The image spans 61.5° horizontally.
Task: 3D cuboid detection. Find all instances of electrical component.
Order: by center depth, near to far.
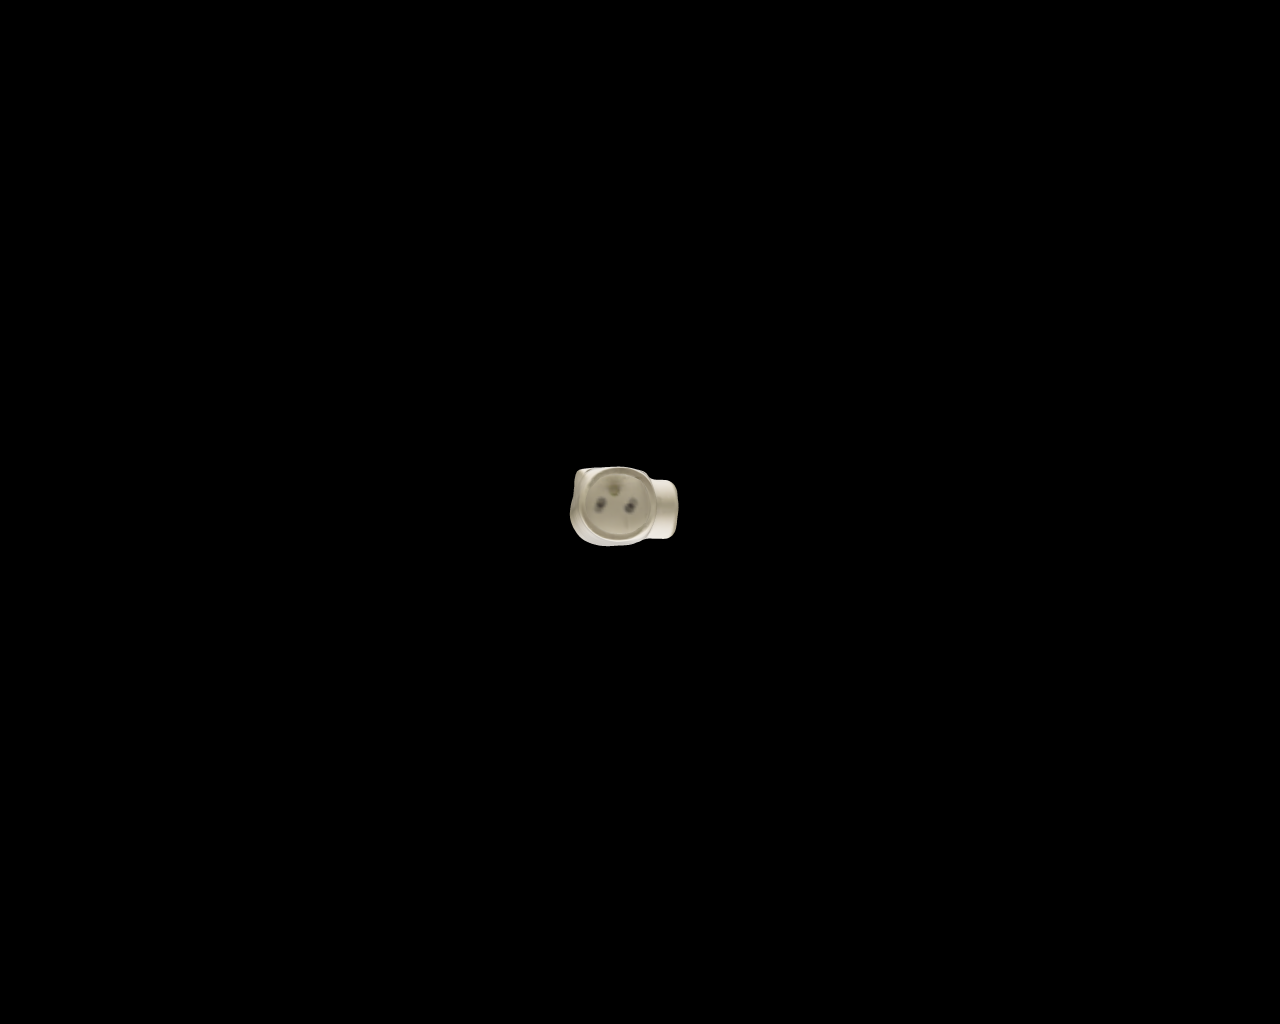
[{"bbox_3d":[0.001,-0.003,0.650,0.079,0.043,0.077,1,-4,-7],"label":"electrical component"}]
